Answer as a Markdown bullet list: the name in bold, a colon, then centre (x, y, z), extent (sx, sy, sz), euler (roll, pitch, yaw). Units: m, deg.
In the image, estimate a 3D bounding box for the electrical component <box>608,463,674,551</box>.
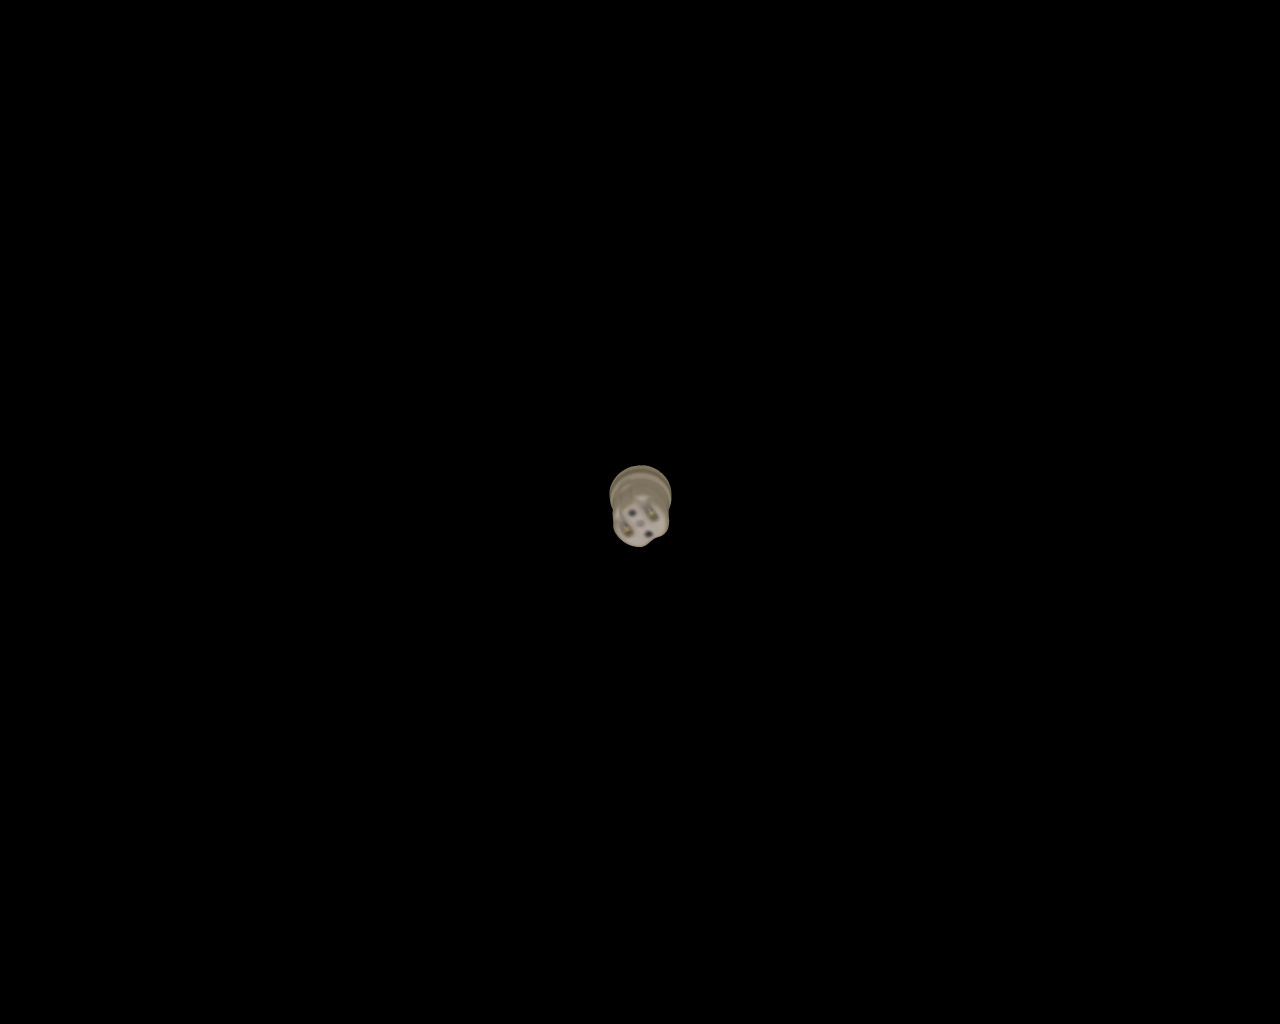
- **electrical component**: centre (0.001, -0.003, 0.650), extent (0.040, 0.040, 0.046), euler (0, 27, 0)
